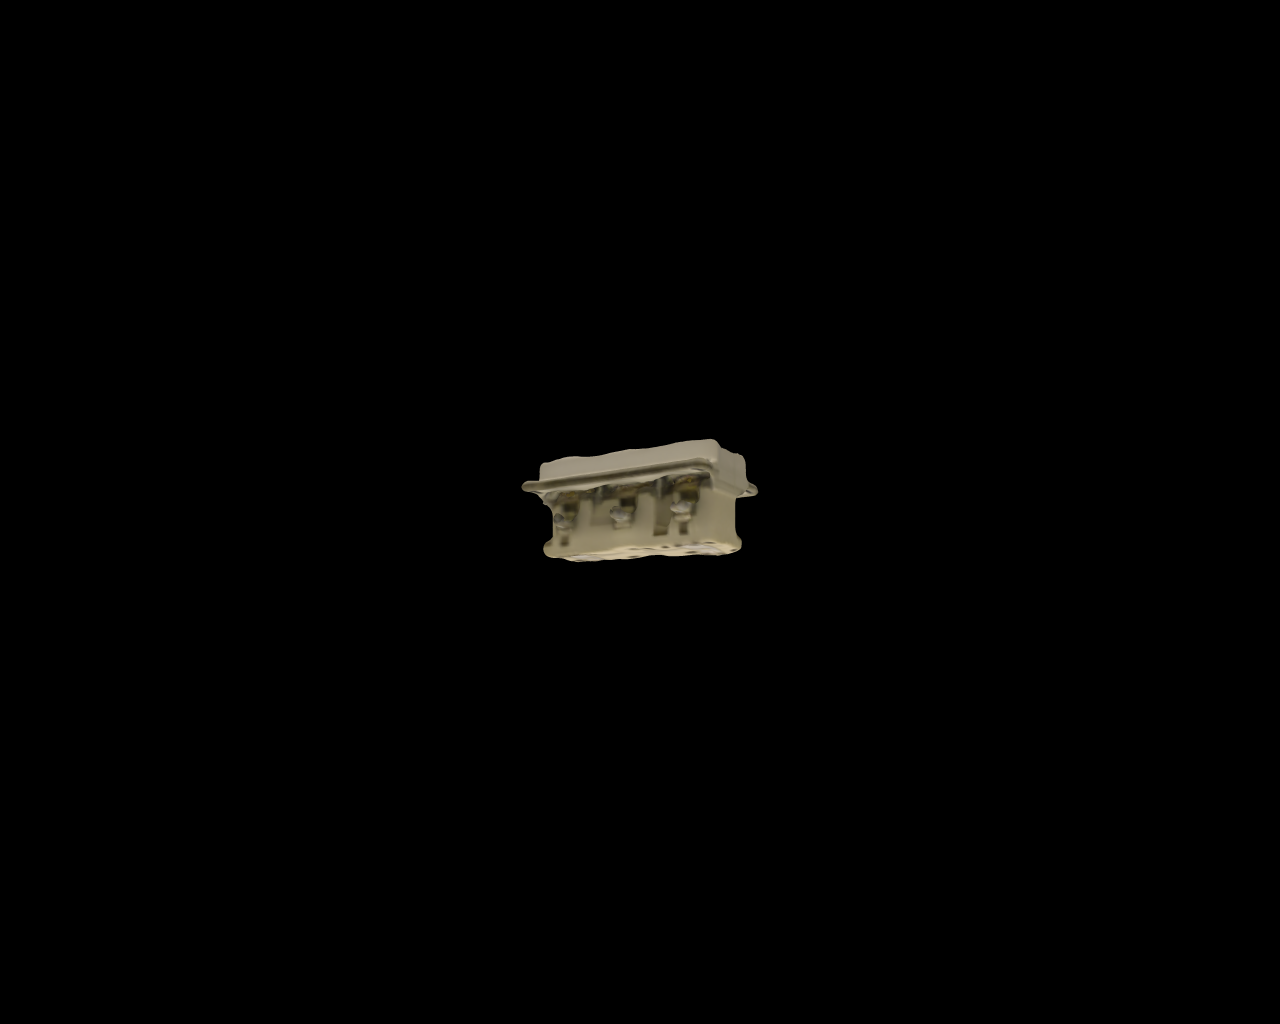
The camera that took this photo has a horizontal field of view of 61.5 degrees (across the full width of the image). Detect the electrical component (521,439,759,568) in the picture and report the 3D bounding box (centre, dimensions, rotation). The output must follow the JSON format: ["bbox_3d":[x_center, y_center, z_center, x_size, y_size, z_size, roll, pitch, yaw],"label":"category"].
[{"bbox_3d":[0.001,-0.003,0.650,0.121,0.063,0.079,-5,-11,28],"label":"electrical component"}]
